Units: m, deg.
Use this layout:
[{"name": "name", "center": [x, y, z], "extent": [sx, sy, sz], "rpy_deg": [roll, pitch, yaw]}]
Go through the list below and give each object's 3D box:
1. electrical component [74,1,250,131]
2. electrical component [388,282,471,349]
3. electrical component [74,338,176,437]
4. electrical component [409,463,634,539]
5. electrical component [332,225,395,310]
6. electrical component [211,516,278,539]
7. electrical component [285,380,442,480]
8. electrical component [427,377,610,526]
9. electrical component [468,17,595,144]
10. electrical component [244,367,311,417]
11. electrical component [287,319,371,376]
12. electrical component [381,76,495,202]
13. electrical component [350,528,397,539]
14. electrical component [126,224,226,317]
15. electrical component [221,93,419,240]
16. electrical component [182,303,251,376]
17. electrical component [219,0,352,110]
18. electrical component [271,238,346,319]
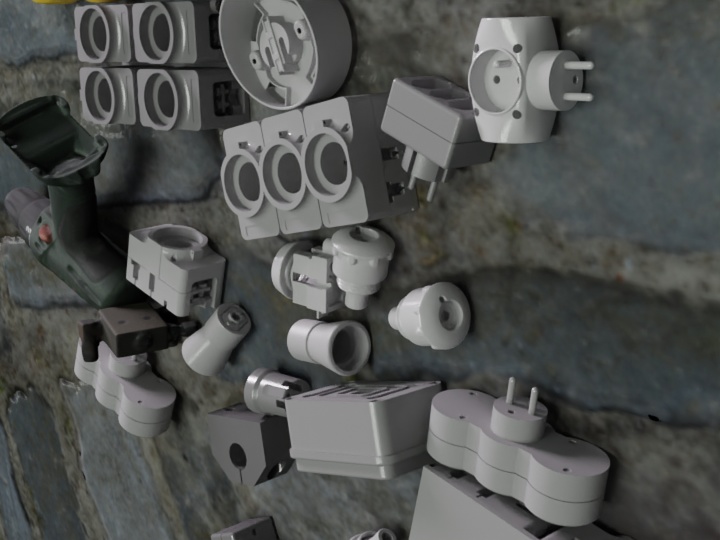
[{"name": "electrical component", "center": [-0.182, -0.181, 0.949], "extent": [0.186, 0.060, 0.105], "rpy_deg": [11, 108, 44]}, {"name": "electrical component", "center": [0.046, 0.034, 0.780], "extent": [0.062, 0.048, 0.048], "rpy_deg": [-7, 95, 54]}, {"name": "electrical component", "center": [-0.236, 0.099, 1.086], "extent": [0.138, 0.052, 0.073], "rpy_deg": [38, 125, 34]}, {"name": "electrical component", "center": [0.122, 0.214, 0.734], "extent": [0.186, 0.060, 0.105], "rpy_deg": [29, 120, 39]}, {"name": "electrical component", "center": [0.000, 0.000, 0.819], "extent": [0.048, 0.048, 0.062], "rpy_deg": [32, 129, 37]}, {"name": "electrical component", "center": [-0.087, 0.271, 0.978], "extent": [0.076, 0.047, 0.083], "rpy_deg": [-20, 85, 47]}, {"name": "electrical component", "center": [0.005, 0.120, 0.819], "extent": [0.113, 0.078, 0.057], "rpy_deg": [-6, 93, 47]}, {"name": "electrical component", "center": [0.107, 0.109, 0.728], "extent": [0.138, 0.052, 0.073], "rpy_deg": [23, 116, 41]}, {"name": "electrical component", "center": [0.111, -0.118, 0.670], "extent": [0.079, 0.044, 0.077], "rpy_deg": [12, 109, 44]}, {"name": "electrical component", "center": [-0.070, 0.107, 0.924], "extent": [0.046, 0.040, 0.040], "rpy_deg": [8, 106, 40]}, {"name": "electrical component", "center": [-0.028, 0.059, 0.867], "extent": [0.065, 0.044, 0.044], "rpy_deg": [5, 104, 50]}, {"name": "electrical component", "center": [0.051, -0.085, 0.739], "extent": [0.066, 0.047, 0.076], "rpy_deg": [37, 124, 35]}, {"name": "electrical component", "center": [0.008, 0.233, 0.872], "extent": [0.043, 0.043, 0.062], "rpy_deg": [53, 131, 23]}, {"name": "electrical component", "center": [-0.170, -0.005, 0.991], "extent": [0.089, 0.050, 0.055], "rpy_deg": [31, 122, 37]}, {"name": "electrical component", "center": [-0.036, -0.077, 0.823], "extent": [0.150, 0.062, 0.089], "rpy_deg": [-6, 96, 47]}, {"name": "electrical component", "center": [-0.127, 0.060, 0.971], "extent": [0.065, 0.044, 0.044], "rpy_deg": [-48, 66, 37]}, {"name": "electrical component", "center": [-0.056, -0.172, 0.816], "extent": [0.099, 0.064, 0.099], "rpy_deg": [14, 110, 44]}, {"name": "electrical component", "center": [-0.037, 0.004, 0.857], "extent": [0.055, 0.048, 0.066], "rpy_deg": [14, 111, 36]}]
